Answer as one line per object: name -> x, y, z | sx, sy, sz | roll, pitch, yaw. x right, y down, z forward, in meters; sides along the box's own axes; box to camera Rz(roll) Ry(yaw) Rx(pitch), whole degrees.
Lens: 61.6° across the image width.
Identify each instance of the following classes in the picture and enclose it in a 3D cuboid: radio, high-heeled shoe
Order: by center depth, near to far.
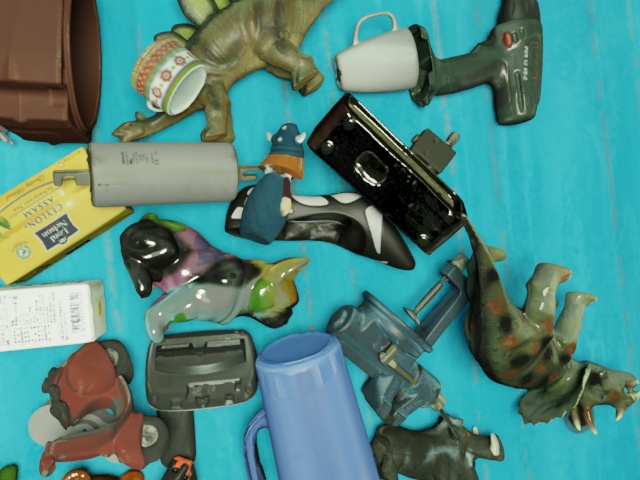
radio -> 0.091, -0.089, 0.715 | 0.229, 0.131, 0.073 | 41, 110, -6
high-heeled shoe -> -0.001, -0.002, 0.718 | 0.249, 0.086, 0.145 | 37, 63, 10

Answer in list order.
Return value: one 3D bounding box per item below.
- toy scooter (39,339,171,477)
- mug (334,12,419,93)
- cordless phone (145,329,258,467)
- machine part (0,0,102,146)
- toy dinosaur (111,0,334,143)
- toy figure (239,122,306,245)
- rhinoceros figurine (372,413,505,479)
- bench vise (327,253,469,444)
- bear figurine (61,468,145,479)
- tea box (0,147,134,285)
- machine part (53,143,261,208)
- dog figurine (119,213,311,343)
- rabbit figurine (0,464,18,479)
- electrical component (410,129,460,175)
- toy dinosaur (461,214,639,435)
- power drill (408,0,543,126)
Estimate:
toy scooter -> -0.274, 0.204, 0.636 | 0.135, 0.075, 0.184 | -19, 54, -36
mug -> 0.073, -0.252, 0.742 | 0.107, 0.081, 0.109 | -15, 117, -4
cordless phone -> -0.154, 0.216, 0.712 | 0.147, 0.089, 0.184 | -3, 101, -11
machine part -> -0.312, -0.219, 0.620 | 0.087, 0.201, 0.201 | 0, 89, -12
toy dinosaur -> -0.078, -0.276, 0.709 | 0.471, 0.105, 0.198 | -35, 95, -8
toy figure -> -0.056, -0.072, 0.669 | 0.064, 0.057, 0.154 | 18, 76, 6
rhinoceros figurine -> 0.165, 0.302, 0.762 | 0.190, 0.073, 0.112 | 6, 78, -8
bench vise -> 0.135, 0.128, 0.734 | 0.223, 0.129, 0.240 | 42, 87, -9
bear figurine -> -0.283, 0.392, 0.657 | 0.120, 0.132, 0.195 | 25, 89, -39
tea box -> -0.338, -0.030, 0.680 | 0.170, 0.068, 0.098 | -36, 94, -9
machine part -> -0.189, -0.081, 0.652 | 0.243, 0.079, 0.079 | -4, 90, -25
dog figurine -> -0.126, 0.038, 0.699 | 0.219, 0.108, 0.191 | -18, 89, -14
rabbit figurine -> -0.414, 0.355, 0.630 | 0.121, 0.170, 0.159 | -12, 50, -12
electrical component -> 0.163, -0.131, 0.789 | 0.063, 0.021, 0.094 | 40, 84, -6
toy dinosaur -> 0.264, 0.131, 0.701 | 0.404, 0.131, 0.192 | 28, 72, -32
power drill -> 0.226, -0.278, 0.780 | 0.207, 0.086, 0.231 | -9, 93, -18
